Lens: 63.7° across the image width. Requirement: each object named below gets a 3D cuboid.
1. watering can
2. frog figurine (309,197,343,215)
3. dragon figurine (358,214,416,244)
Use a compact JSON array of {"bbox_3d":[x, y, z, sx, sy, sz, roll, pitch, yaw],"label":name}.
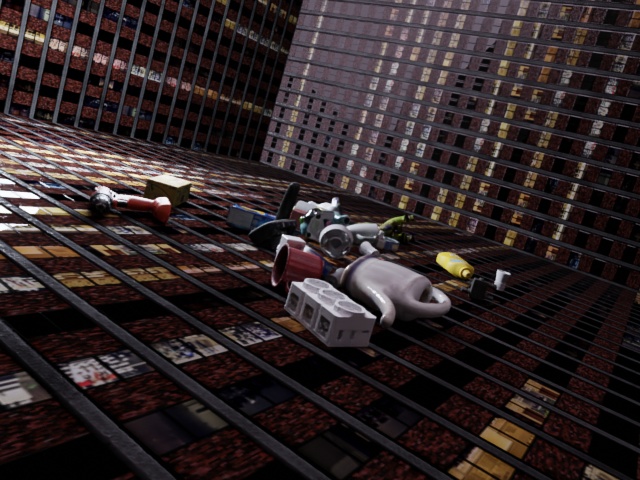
[{"bbox_3d":[0.139,0.108,1.064,0.226,0.103,0.348,21,11,32],"label":"watering can"},{"bbox_3d":[0.006,-0.103,2.042,0.160,0.121,0.139,-21,24,-3],"label":"frog figurine"},{"bbox_3d":[0.243,-0.043,2.074,0.242,0.123,0.409,-1,-4,32],"label":"dragon figurine"}]
